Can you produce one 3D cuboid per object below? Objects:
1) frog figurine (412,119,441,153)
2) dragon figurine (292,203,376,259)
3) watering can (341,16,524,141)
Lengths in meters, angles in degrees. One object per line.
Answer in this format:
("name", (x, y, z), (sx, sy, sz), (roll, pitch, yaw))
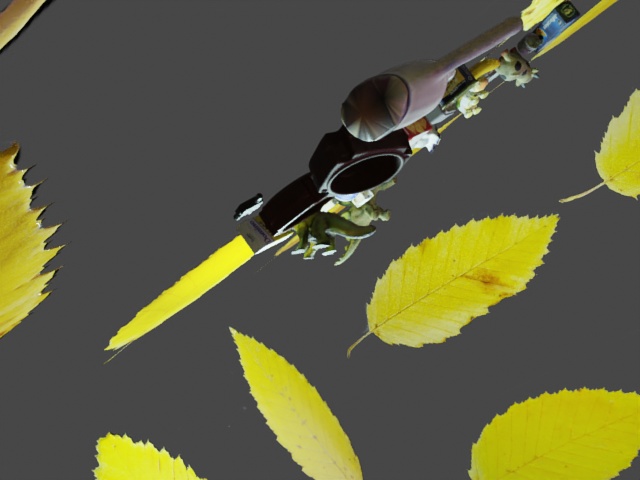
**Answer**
("frog figurine", (0.337, -0.371, 1.837), (0.159, 0.123, 0.137), (2, 0, -8))
("dragon figurine", (0.005, -0.078, 1.541), (0.406, 0.247, 0.121), (-18, -26, 38))
("watering can", (0.176, -0.279, 0.919), (0.227, 0.104, 0.343), (-33, 2, -40))
